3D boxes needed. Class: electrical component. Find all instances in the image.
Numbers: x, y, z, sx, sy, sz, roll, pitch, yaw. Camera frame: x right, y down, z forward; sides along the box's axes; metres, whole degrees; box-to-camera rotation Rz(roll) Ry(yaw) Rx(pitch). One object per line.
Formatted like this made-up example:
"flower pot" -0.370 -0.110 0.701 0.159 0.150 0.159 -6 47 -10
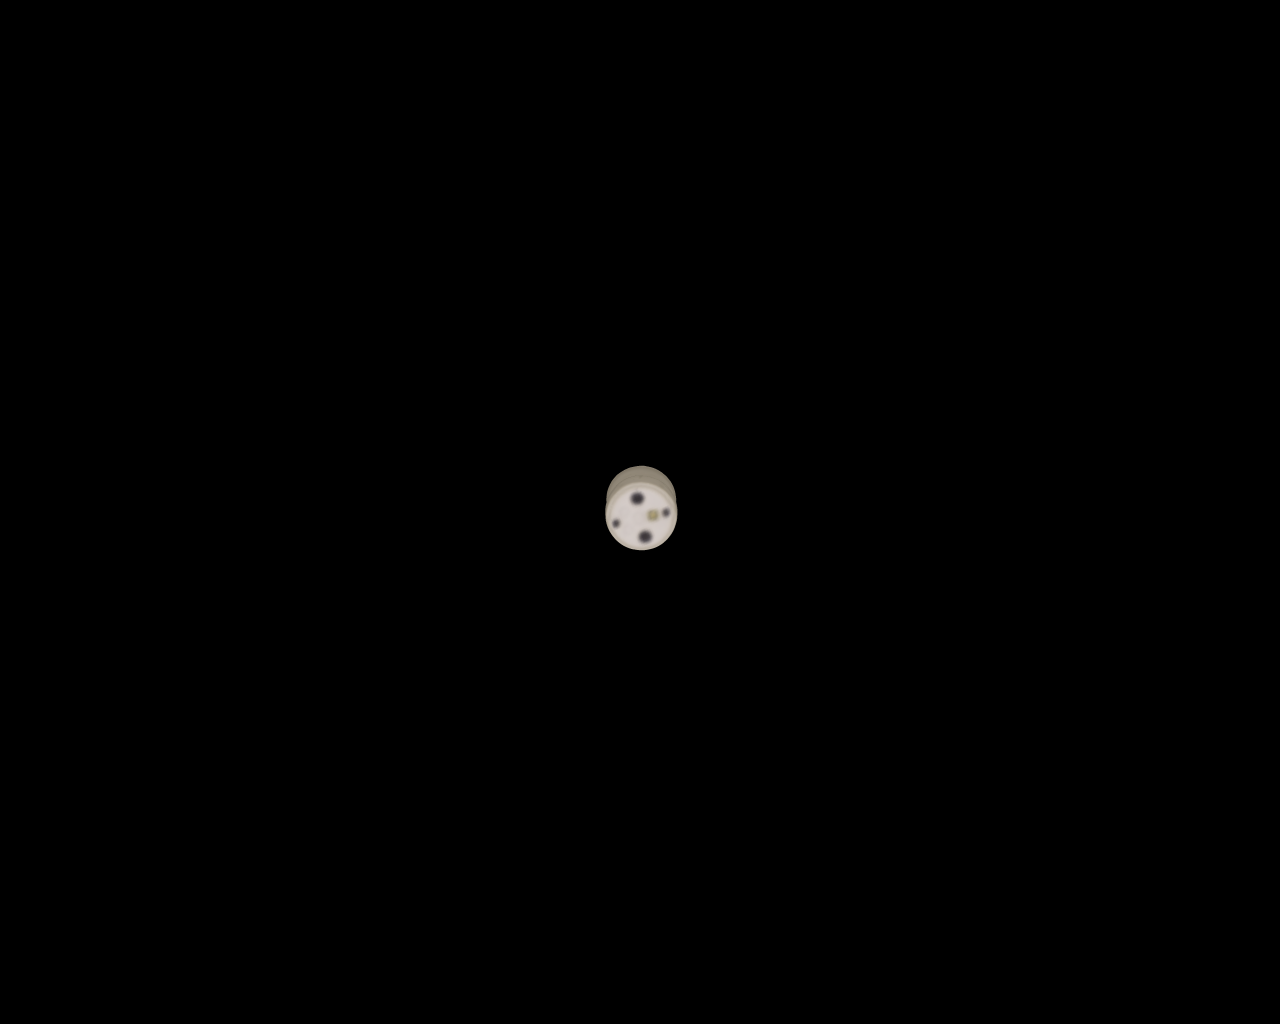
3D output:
"electrical component" 0.001 -0.003 0.650 0.045 0.044 0.055 0 12 0
